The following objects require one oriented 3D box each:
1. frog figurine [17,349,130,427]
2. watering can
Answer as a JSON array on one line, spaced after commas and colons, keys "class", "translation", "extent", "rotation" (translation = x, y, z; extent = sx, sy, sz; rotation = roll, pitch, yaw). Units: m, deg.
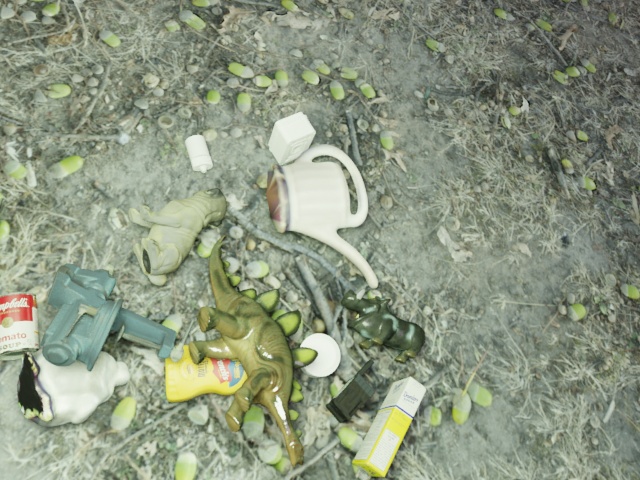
[{"class": "frog figurine", "translation": [-0.418, 0.239, 0.878], "extent": [0.139, 0.121, 0.160], "rotation": [45, 24, 24]}, {"class": "watering can", "translation": [0.003, -0.056, 1.104], "extent": [0.225, 0.354, 0.102], "rotation": [-4, -24, -15]}]
